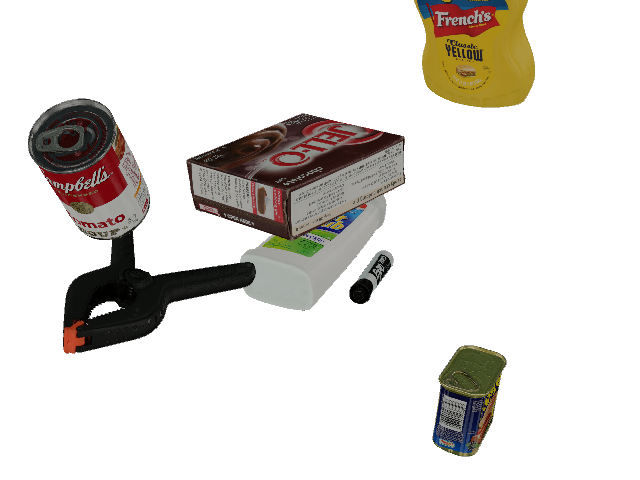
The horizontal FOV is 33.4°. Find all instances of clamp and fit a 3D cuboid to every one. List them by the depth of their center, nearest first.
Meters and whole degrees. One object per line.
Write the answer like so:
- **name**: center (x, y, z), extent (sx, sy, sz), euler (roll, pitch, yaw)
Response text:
- **clamp**: center (-0.185, 0.040, 1.027), extent (0.165, 0.036, 0.209), euler (26, 36, 23)

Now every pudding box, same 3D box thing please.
- **pudding box**: center (-0.014, -0.044, 0.681), extent (0.090, 0.039, 0.113), euler (17, 34, 39)

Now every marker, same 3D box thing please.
- **marker**: center (0.046, 0.032, 0.963), extent (0.020, 0.020, 0.121), euler (0, 14, 15)

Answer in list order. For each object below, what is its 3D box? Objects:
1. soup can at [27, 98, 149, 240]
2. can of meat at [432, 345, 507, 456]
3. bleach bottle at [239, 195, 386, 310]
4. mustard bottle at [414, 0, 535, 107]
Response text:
- **soup can**: center (-0.179, -0.054, 0.838), extent (0.068, 0.068, 0.102), euler (0, -30, 9)
- **can of meat**: center (0.164, 0.178, 1.184), extent (0.057, 0.084, 0.102), euler (15, 26, 19)
- **bleach bottle**: center (0.006, -0.010, 1.321), extent (0.103, 0.068, 0.250), euler (14, 35, 24)
- **mustard bottle**: center (0.125, -0.198, 0.885), extent (0.096, 0.058, 0.191), euler (15, -34, 25)
